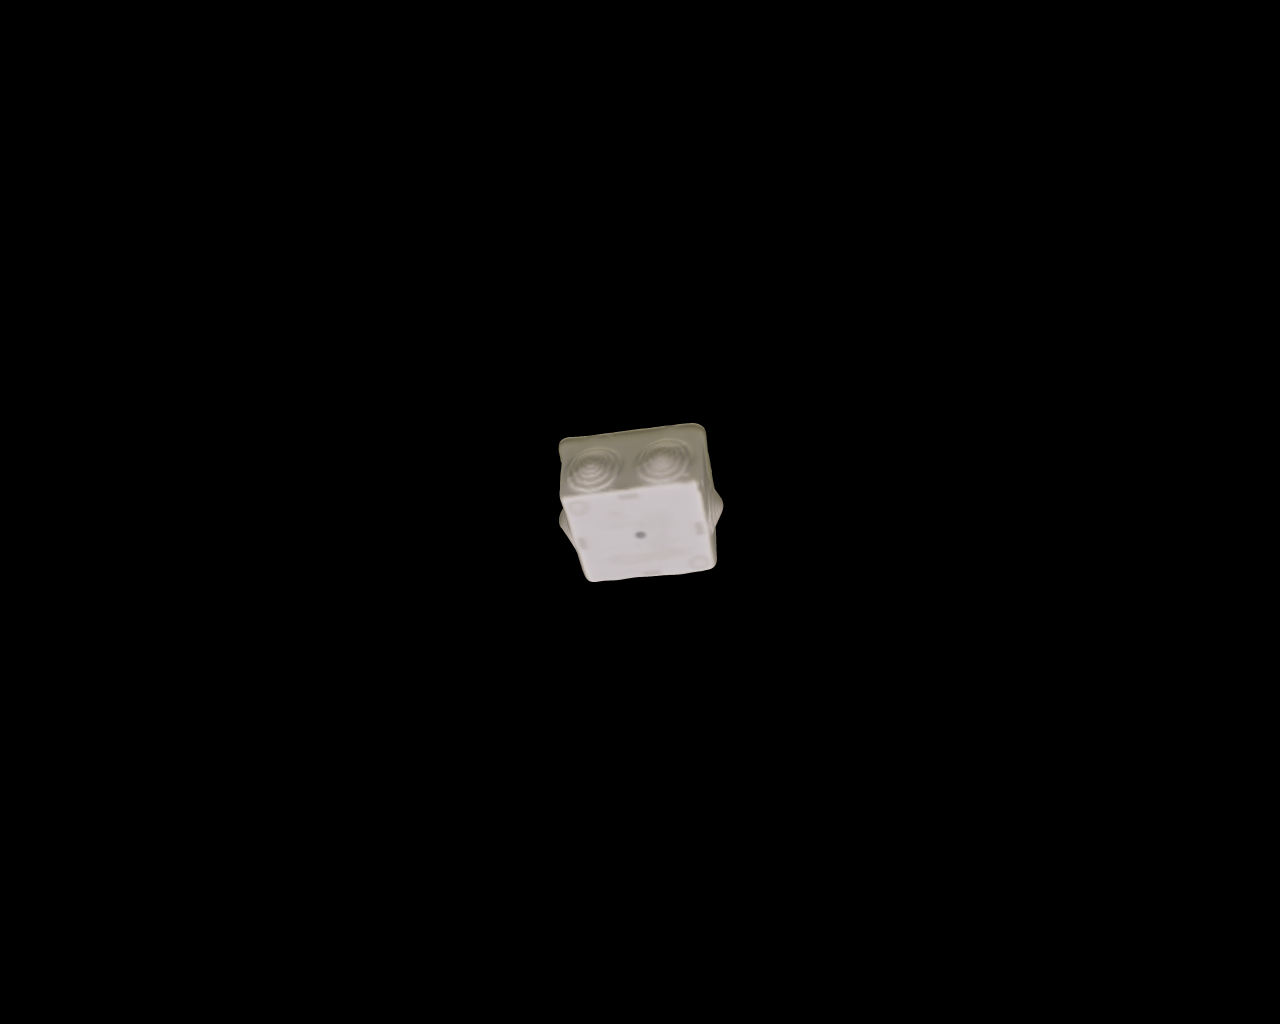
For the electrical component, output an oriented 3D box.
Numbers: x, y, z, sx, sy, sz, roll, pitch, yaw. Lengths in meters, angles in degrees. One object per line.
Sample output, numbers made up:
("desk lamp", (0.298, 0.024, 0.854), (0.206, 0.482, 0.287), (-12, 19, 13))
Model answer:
("electrical component", (0.001, -0.003, 0.650), (0.100, 0.048, 0.099), (-6, -43, 7))
